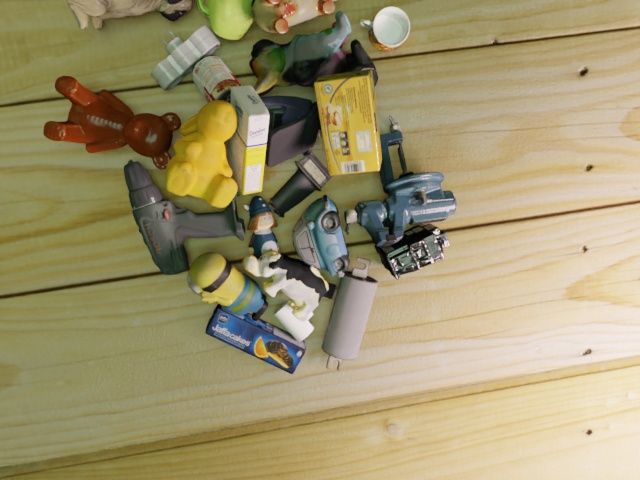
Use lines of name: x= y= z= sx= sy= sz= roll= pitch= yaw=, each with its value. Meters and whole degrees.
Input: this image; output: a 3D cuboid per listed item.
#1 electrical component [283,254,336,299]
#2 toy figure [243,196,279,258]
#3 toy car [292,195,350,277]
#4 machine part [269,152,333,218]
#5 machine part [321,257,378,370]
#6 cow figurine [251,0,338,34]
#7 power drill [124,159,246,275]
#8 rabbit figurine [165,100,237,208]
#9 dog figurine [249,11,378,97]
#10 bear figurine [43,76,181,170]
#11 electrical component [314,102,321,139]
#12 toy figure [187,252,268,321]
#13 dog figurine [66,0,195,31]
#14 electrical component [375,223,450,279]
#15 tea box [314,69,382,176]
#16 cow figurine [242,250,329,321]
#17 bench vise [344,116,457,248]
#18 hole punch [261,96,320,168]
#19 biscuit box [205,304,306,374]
electrical component: x=-0.028 y=0.082 z=1.095 sx=0.119 sy=0.048 sz=0.074 roll=15 pitch=98 yaw=-9
toy figure: x=-0.113 y=-0.011 z=1.067 sx=0.058 sy=0.064 sz=0.154 roll=3 pitch=104 yaw=25
toy car: x=-0.002 y=-0.003 z=1.059 sx=0.103 sy=0.109 sz=0.161 roll=-12 pitch=105 yaw=5
machine part: x=-0.044 y=-0.105 z=1.069 sx=0.139 sy=0.039 sz=0.084 roll=-46 pitch=109 yaw=1
machine part: x=0.061 y=0.154 z=1.102 sx=0.079 sy=0.079 sz=0.243 roll=14 pitch=97 yaw=-8
cow figurine: x=-0.034 y=-0.424 z=0.948 sx=0.195 sy=0.127 sz=0.085 roll=-33 pitch=123 yaw=-23
power drill: x=-0.254 y=-0.056 z=1.034 sx=0.207 sy=0.086 sz=0.231 roll=-12 pitch=99 yaw=-9
rabbit figurine: x=-0.191 y=-0.164 z=0.938 sx=0.122 sy=0.162 sz=0.173 roll=16 pitch=113 yaw=-21
dog figurine: x=-0.024 y=-0.309 z=1.004 sx=0.219 sy=0.108 sz=0.191 roll=-32 pitch=103 yaw=4
bear figurine: x=-0.362 y=-0.202 z=0.960 sx=0.196 sy=0.132 sz=0.120 roll=18 pitch=92 yaw=9
electrical component: x=0.034 y=-0.230 z=1.042 sx=0.102 sy=0.045 sz=0.078 roll=-4 pitch=114 yaw=-13
toy figure: x=-0.176 y=0.089 z=1.042 sx=0.180 sy=0.082 sz=0.089 roll=33 pitch=82 yaw=-35
dog figurine: x=-0.324 y=-0.433 z=0.921 sx=0.191 sy=0.172 sz=0.121 roll=-5 pitch=111 yaw=2
electrical component: x=0.187 y=0.018 z=1.073 sx=0.134 sy=0.115 sz=0.058 roll=-25 pitch=104 yaw=0
tea box: x=0.053 y=-0.206 z=0.950 sx=0.098 sy=0.068 sz=0.169 roll=-3 pitch=114 yaw=12
cow figurine: x=-0.064 y=0.068 z=1.026 sx=0.167 sy=0.068 sz=0.098 roll=43 pitch=91 yaw=-17
bench vise: x=0.145 y=-0.111 z=1.052 sx=0.224 sy=0.129 sz=0.240 roll=-10 pitch=80 yaw=5
hole punch: x=-0.067 y=-0.213 z=1.007 sx=0.116 sy=0.142 sz=0.092 roll=-24 pitch=66 yaw=-22
biscuit box: x=-0.130 y=0.198 z=1.097 sx=0.202 sy=0.059 sz=0.062 roll=28 pitch=96 yaw=-9
